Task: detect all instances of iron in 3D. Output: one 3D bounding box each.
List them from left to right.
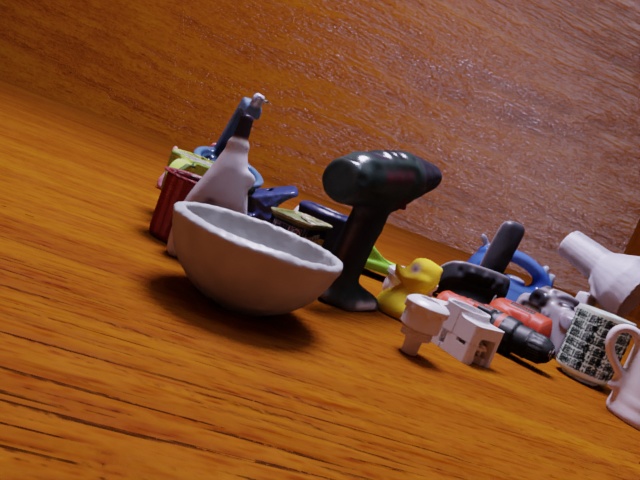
[{"bbox_3d":[0.428,0.090,1.252,0.258,0.141,0.118,20,7,-11],"label":"iron"}]

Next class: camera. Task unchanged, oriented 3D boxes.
[{"bbox_3d":[0.422,0.145,0.982,0.137,0.101,0.142,18,8,-24],"label":"camera"}]

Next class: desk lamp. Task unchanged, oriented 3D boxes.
[{"bbox_3d":[0.502,0.102,1.085,0.202,0.213,0.118,27,9,41],"label":"desk lamp"}]

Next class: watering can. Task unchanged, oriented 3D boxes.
[{"bbox_3d":[0.440,0.140,0.687,0.173,0.194,0.101,20,7,-11],"label":"watering can"}]

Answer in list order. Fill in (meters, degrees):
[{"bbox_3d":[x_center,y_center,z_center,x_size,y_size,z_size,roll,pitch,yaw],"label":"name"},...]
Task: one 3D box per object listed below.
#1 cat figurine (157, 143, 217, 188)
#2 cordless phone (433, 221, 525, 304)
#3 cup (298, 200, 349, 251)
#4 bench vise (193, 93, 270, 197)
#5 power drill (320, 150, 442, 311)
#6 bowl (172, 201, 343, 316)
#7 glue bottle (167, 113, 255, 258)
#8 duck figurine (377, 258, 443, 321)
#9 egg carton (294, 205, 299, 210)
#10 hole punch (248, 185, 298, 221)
[{"bbox_3d":[-0.230,-0.135,1.095,0.128,0.118,0.067,20,7,-9],"label":"cat figurine"},{"bbox_3d":[0.301,0.039,1.083,0.148,0.185,0.094,18,8,-27],"label":"cordless phone"},{"bbox_3d":[0.008,0.003,0.850,0.117,0.095,0.092,26,8,35],"label":"cup"},{"bbox_3d":[-0.165,-0.146,0.952,0.122,0.220,0.206,14,10,-46],"label":"bench vise"},{"bbox_3d":[0.067,-0.019,0.726,0.075,0.208,0.230,26,8,31],"label":"power drill"},{"bbox_3d":[-0.067,0.026,0.537,0.167,0.075,0.167,21,7,-2],"label":"bowl"},{"bbox_3d":[-0.106,-0.056,0.632,0.078,0.173,0.037,19,7,-20],"label":"glue bottle"},{"bbox_3d":[0.136,0.069,0.770,0.104,0.086,0.077,21,7,-1],"label":"duck figurine"},{"bbox_3d":[0.014,-0.025,1.189,0.151,0.069,0.107,16,9,-38],"label":"egg carton"},{"bbox_3d":[-0.103,-0.082,1.182,0.101,0.091,0.108,20,7,-13],"label":"hole punch"}]
